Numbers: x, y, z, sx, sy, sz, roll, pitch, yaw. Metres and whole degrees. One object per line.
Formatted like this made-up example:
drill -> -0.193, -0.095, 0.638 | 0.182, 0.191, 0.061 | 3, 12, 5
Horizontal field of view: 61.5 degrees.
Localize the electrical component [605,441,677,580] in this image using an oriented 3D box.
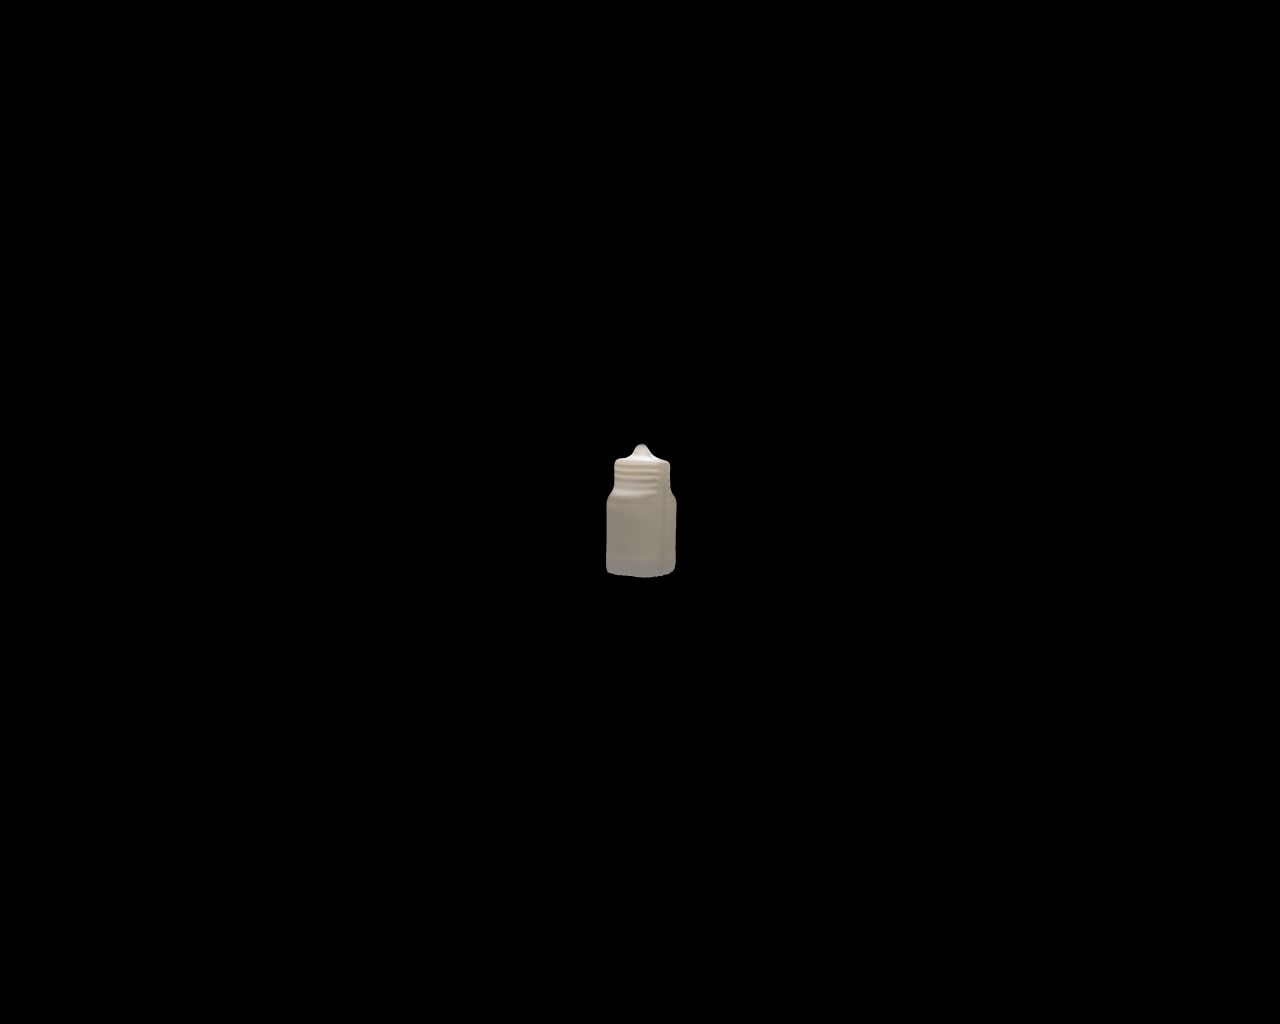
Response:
electrical component -> 0.001, -0.003, 0.650 | 0.043, 0.081, 0.043 | 0, 6, 0
